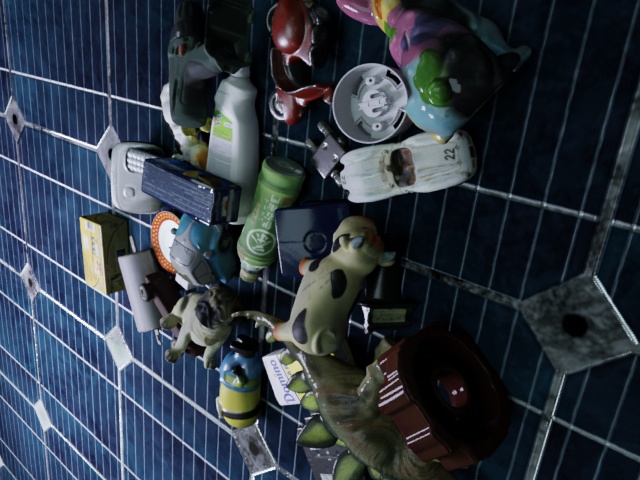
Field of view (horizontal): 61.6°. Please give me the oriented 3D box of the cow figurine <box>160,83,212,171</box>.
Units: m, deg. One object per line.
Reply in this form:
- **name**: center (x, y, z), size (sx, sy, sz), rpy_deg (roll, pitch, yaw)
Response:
- **cow figurine**: center (-0.241, -0.198, 0.961), size (0.098, 0.068, 0.167), rpy_deg (-10, 92, 47)

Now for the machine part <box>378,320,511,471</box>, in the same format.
- **machine part**: center (0.153, 0.189, 0.663), size (0.179, 0.179, 0.056), rpy_deg (56, 133, 15)

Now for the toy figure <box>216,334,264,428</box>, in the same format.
- **toy figure**: center (-0.146, 0.268, 0.999), size (0.089, 0.082, 0.180), rpy_deg (29, 117, 33)

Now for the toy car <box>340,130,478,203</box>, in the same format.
- **toy car**: center (0.106, -0.094, 0.699), size (0.202, 0.056, 0.073), rpy_deg (-7, 98, 41)

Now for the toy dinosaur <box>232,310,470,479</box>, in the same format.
- **toy dinosaur**: center (0.053, 0.238, 0.767), size (0.472, 0.105, 0.198), rpy_deg (48, 110, 19)

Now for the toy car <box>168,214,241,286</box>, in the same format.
- **toy car**: center (-0.212, 0.025, 0.948), size (0.109, 0.103, 0.161), rpy_deg (32, 150, 29)

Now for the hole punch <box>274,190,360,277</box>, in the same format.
- **hole punch**: center (-0.002, -0.002, 0.798), size (0.116, 0.092, 0.142), rpy_deg (0, 98, 37)

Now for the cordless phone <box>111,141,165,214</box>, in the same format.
- **cordless phone**: center (-0.320, -0.109, 1.047), size (0.184, 0.089, 0.146), rpy_deg (22, 115, 30)

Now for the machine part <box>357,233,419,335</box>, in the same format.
- **machine part**: center (0.094, 0.059, 0.747), size (0.039, 0.084, 0.138), rpy_deg (-171, 79, -77)

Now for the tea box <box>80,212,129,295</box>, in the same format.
- **tea box**: center (-0.496, 0.030, 1.243), size (0.098, 0.068, 0.169), rpy_deg (19, 115, 37)

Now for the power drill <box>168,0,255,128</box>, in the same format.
- **power drill**: center (-0.183, -0.302, 0.834), size (0.207, 0.086, 0.232), rpy_deg (-6, 79, 49)

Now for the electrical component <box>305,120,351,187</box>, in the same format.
- **electrical component**: center (0.017, -0.125, 0.789), size (0.094, 0.021, 0.063), rpy_deg (55, 129, 16)

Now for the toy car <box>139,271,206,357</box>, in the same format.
- **toy car**: center (-0.290, 0.149, 1.084), size (0.202, 0.089, 0.053), rpy_deg (51, 136, 19)

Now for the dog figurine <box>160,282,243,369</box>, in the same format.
- **dog figurine**: center (-0.200, 0.120, 0.979), size (0.190, 0.121, 0.172), rpy_deg (-55, 42, 32)

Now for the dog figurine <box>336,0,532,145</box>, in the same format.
- **dog figurine**: center (0.105, -0.224, 0.590), size (0.219, 0.191, 0.108), rpy_deg (42, 134, 5)

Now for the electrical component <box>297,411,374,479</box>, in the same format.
- **electrical component**: center (0.028, 0.332, 0.882), size (0.115, 0.058, 0.134), rpy_deg (-18, 89, 40)

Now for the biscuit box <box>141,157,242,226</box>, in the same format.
- **biscuit box**: center (-0.217, -0.085, 0.888), size (0.203, 0.059, 0.062), rpy_deg (25, 113, 36)

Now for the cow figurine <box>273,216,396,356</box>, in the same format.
- **cow figurine**: center (0.022, 0.057, 0.703), size (0.127, 0.085, 0.195), rpy_deg (2, 67, 61)

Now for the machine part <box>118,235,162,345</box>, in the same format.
- **machine part**: center (-0.375, 0.107, 1.155), size (0.079, 0.079, 0.243), rpy_deg (-10, 96, 42)

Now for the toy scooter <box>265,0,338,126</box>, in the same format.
- **toy scooter**: center (-0.018, -0.246, 0.742), size (0.135, 0.075, 0.183), rpy_deg (28, 122, 48)
